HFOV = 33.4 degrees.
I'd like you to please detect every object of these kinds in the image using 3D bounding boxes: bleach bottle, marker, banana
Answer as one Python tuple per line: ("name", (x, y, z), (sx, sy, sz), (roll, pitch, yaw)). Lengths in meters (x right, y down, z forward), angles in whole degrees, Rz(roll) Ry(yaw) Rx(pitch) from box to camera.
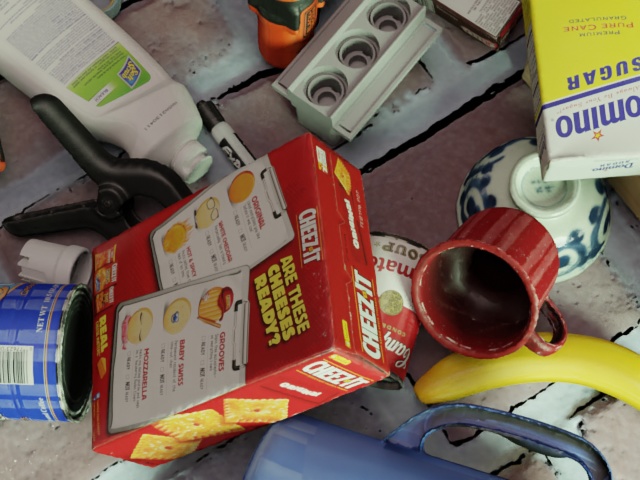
("bleach bottle", (-0.192, -0.131, 0.876), (0.251, 0.068, 0.102), (42, 80, 13))
("marker", (-0.065, -0.068, 0.869), (0.020, 0.020, 0.121), (-35, 73, -8))
("banana", (0.171, 0.100, 0.785), (0.198, 0.037, 0.069), (8, 62, 8))

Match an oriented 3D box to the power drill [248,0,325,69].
("power drill", (0.012, -0.247, 0.849), (0.057, 0.184, 0.187), (35, 67, 12))

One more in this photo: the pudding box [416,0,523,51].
("pudding box", (0.129, -0.227, 0.892), (0.113, 0.039, 0.090), (36, 91, 12))

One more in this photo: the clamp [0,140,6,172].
("clamp", (-0.326, -0.141, 0.870), (0.210, 0.036, 0.165), (43, 116, 10))

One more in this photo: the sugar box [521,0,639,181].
("sugar box", (0.197, -0.133, 0.766), (0.093, 0.048, 0.176), (-5, 71, 3))

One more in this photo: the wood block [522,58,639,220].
("wood block", (0.258, -0.090, 0.820), (0.090, 0.090, 0.206), (-33, 73, -8))

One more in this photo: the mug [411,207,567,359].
("mug", (0.132, 0.034, 0.768), (0.117, 0.093, 0.081), (42, 36, 6))

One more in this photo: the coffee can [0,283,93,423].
("coffee can", (-0.244, 0.081, 0.784), (0.140, 0.103, 0.103), (1, 71, 4))

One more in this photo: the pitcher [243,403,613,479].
("pitcher", (0.071, 0.195, 0.715), (0.243, 0.145, 0.149), (19, 43, 13))

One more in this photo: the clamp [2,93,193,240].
("clamp", (-0.164, -0.044, 0.834), (0.171, 0.039, 0.120), (12, 117, 4))

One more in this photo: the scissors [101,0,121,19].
("scissors", (-0.198, -0.287, 0.953), (0.096, 0.016, 0.202), (-15, 71, -3))

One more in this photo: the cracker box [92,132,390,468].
("cracker box", (-0.063, 0.047, 0.741), (0.214, 0.072, 0.164), (-25, 55, 29))

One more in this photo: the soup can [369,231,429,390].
("soup can", (0.044, 0.053, 0.796), (0.068, 0.068, 0.102), (16, 72, 8))
